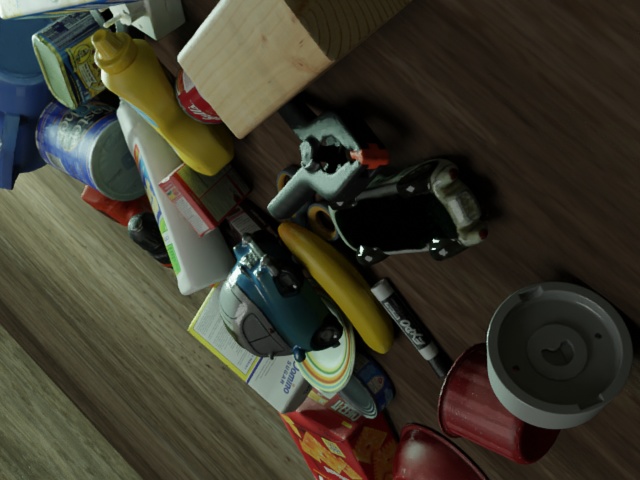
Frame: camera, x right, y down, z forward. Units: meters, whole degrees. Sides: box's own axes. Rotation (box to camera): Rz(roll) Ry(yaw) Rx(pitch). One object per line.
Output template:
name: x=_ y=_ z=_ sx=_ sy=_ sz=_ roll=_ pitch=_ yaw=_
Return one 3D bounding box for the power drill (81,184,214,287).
power drill: x=-0.220 y=-0.020 z=1.349 sx=0.188 sy=0.057 sz=0.184 roll=37 pitch=178 yaw=35

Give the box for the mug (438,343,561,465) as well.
mug: x=0.172 y=0.152 z=0.959 sx=0.082 sy=0.093 sz=0.117 roll=21 pitch=174 yaw=40

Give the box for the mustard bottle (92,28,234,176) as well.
mustard bottle: x=-0.161 y=-0.143 z=1.050 sx=0.096 sy=0.058 sz=0.191 roll=52 pitch=-176 yaw=39

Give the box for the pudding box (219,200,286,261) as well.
pudding box: x=-0.076 y=0.014 z=1.224 sx=0.090 sy=0.039 sz=0.113 roll=44 pitch=155 yaw=30

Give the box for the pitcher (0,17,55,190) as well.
pitcher: x=-0.391 y=-0.182 z=1.377 sx=0.149 sy=0.144 sz=0.243 roll=51 pitch=154 yaw=6

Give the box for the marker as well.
marker: x=0.094 y=0.091 z=1.074 sx=0.121 sy=0.020 sz=0.020 roll=52 pitch=156 yaw=-5

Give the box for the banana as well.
banana: x=0.027 y=0.058 z=1.100 sx=0.070 sy=0.037 sz=0.197 roll=2 pitch=136 yaw=49

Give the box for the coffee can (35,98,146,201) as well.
coffee can: x=-0.268 y=-0.116 z=1.301 sx=0.141 sy=0.102 sz=0.103 roll=25 pitch=146 yaw=44

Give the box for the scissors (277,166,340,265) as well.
scissors: x=-0.007 y=0.001 z=1.124 sx=0.096 sy=0.016 sz=0.202 roll=36 pitch=153 yaw=30

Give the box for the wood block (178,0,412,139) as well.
wood block: x=-0.027 y=-0.162 z=0.824 sx=0.090 sy=0.090 sz=0.206 roll=52 pitch=157 yaw=-6

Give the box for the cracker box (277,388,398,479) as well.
cracker box: x=0.037 y=0.277 z=1.383 sx=0.164 sy=0.072 sz=0.213 roll=22 pitch=145 yaw=48

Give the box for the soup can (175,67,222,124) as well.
soup can: x=-0.085 y=-0.150 z=0.972 sx=0.068 sy=0.068 sz=0.102 roll=53 pitch=156 yaw=-8

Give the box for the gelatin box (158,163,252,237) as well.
gelatin box: x=-0.123 y=-0.056 z=1.151 sx=0.030 sy=0.089 sz=0.073 roll=-30 pitch=103 yaw=38

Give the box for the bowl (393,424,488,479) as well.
bowl: x=0.138 y=0.295 z=1.255 sx=0.162 sy=0.055 sz=0.162 roll=39 pitch=154 yaw=23

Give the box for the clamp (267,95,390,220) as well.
clamp: x=-0.001 y=-0.083 z=0.919 sx=0.172 sy=0.039 sz=0.120 roll=-7 pitch=93 yaw=56

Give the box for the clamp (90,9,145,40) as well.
clamp: x=-0.217 y=-0.275 z=1.057 sx=0.165 sy=0.036 sz=0.210 roll=19 pitch=138 yaw=50

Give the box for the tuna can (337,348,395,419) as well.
tuna can: x=0.046 y=0.166 z=1.250 sx=0.086 sy=0.033 sz=0.086 roll=39 pitch=154 yaw=23

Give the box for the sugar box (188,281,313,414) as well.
sugar box: x=-0.076 y=0.128 z=1.337 sx=0.176 sy=0.093 sz=0.048 roll=38 pitch=-165 yaw=23

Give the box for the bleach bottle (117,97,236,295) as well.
bleach bottle: x=-0.171 y=-0.064 z=1.210 sx=0.251 sy=0.068 sz=0.103 roll=67 pitch=166 yaw=0

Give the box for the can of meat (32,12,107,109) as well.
can of meat: x=-0.263 y=-0.205 z=1.183 sx=0.057 sy=0.083 sz=0.102 roll=36 pitch=153 yaw=29
